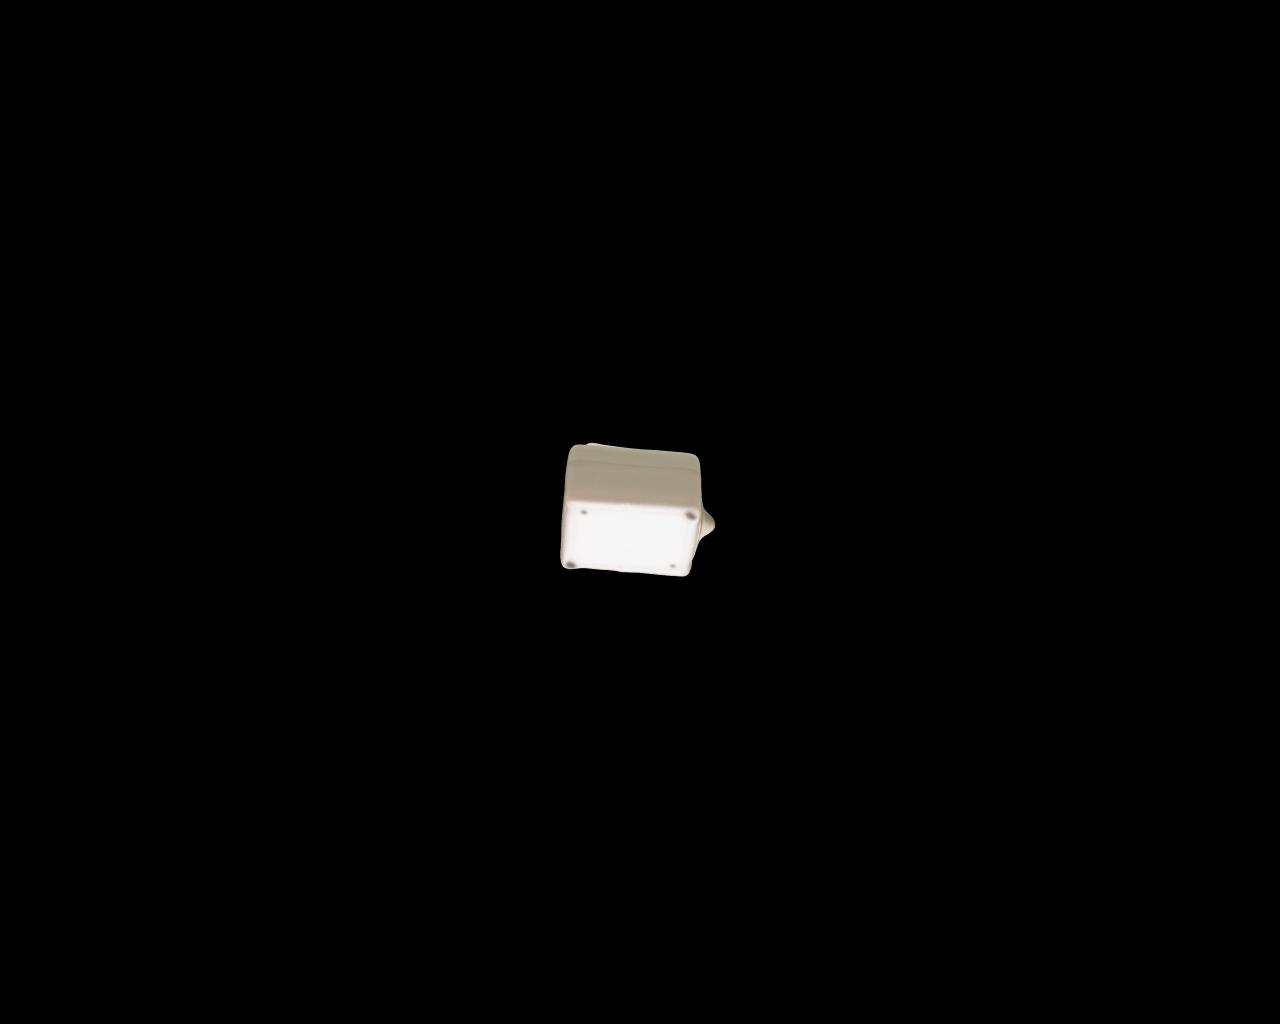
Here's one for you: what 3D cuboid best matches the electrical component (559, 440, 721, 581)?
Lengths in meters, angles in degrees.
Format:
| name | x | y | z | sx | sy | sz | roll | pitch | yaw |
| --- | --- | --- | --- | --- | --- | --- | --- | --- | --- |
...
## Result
| name | x | y | z | sx | sy | sz | roll | pitch | yaw |
| --- | --- | --- | --- | --- | --- | --- | --- | --- | --- |
| electrical component | 0.001 | -0.003 | 0.650 | 0.096 | 0.061 | 0.061 | 4 | 44 | -4 |
